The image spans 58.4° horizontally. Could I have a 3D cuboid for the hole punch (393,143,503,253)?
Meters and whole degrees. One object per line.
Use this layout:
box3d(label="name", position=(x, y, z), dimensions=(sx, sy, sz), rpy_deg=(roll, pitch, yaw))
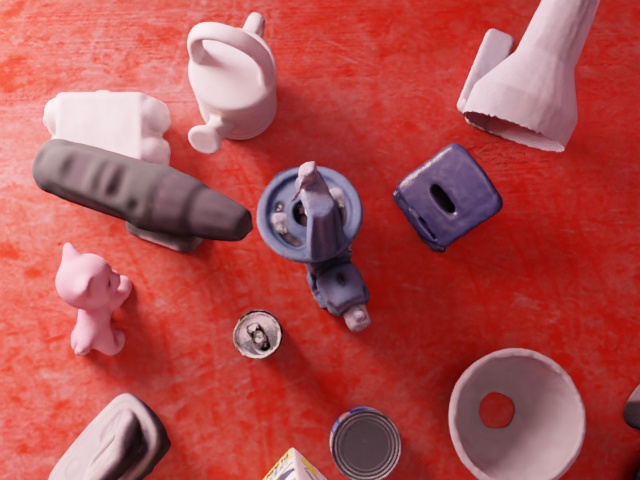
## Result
box3d(label="hole punch", position=(0.158, -0.050, 0.719), dimensions=(0.101, 0.091, 0.108), rpy_deg=(-36, 88, -8))

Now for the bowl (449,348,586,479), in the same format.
box3d(label="bowl", position=(0.229, 0.215, 0.704), dimensions=(0.167, 0.074, 0.167), rpy_deg=(1, 83, -5))

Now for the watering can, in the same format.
box3d(label="watering can", position=(-0.099, -0.183, 0.659), dimensions=(0.101, 0.194, 0.173), rpy_deg=(-2, 84, -5))

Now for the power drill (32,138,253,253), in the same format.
box3d(label="power drill", position=(-0.179, -0.040, 0.628), dimensions=(0.229, 0.208, 0.076), rpy_deg=(18, 82, -3))

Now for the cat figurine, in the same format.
box3d(label="cat figurine", position=(-0.264, 0.070, 0.654), dimensions=(0.067, 0.117, 0.128), rpy_deg=(3, 83, -4))

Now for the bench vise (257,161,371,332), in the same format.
box3d(label="bench vise", position=(0.015, -0.006, 0.636), dimensions=(0.121, 0.219, 0.207), rpy_deg=(-42, 88, -8))

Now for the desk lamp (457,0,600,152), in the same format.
box3d(label="desk lamp", position=(0.240, -0.193, 0.681), dimensions=(0.118, 0.213, 0.203), rpy_deg=(22, 82, -2))

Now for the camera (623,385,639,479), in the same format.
box3d(label="camera", position=(0.445, 0.267, 0.704), dimensions=(0.143, 0.100, 0.137), rpy_deg=(45, 82, 1))

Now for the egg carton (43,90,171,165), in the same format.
box3d(label="egg carton", position=(-0.259, -0.128, 0.701), dimensions=(0.150, 0.069, 0.107), rpy_deg=(-3, 84, -5))

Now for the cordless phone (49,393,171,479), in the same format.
box3d(label="cordless phone", position=(-0.238, 0.247, 0.602), dimensions=(0.094, 0.185, 0.148), rpy_deg=(38, 82, 0))
